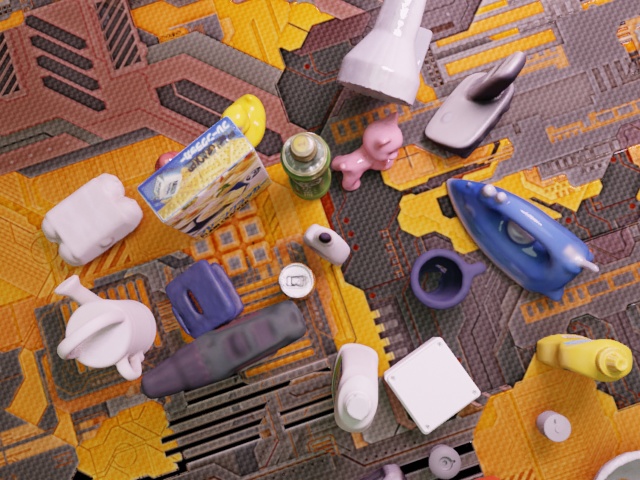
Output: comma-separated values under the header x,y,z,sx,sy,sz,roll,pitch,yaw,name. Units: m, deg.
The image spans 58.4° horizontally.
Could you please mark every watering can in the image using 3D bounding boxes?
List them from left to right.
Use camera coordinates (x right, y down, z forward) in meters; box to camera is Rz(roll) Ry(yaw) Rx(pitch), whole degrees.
x,y,z,sx,sy,sz,roll,pitch,yaw,name
-0.328,0.134,0.851,0.173,0.194,0.101,32,85,5,watering can

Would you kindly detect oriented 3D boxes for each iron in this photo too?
x,y,z,sx,sy,sz,roll,pitch,yaw,name
0.306,-0.022,0.882,0.258,0.141,0.119,40,86,5,iron

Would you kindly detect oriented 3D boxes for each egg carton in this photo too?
x,y,z,sx,sy,sz,roll,pitch,yaw,name
-0.370,-0.031,0.934,0.150,0.069,0.107,-39,84,-3,egg carton

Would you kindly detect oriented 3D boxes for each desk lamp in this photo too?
x,y,z,sx,sy,sz,roll,pitch,yaw,name
0.107,-0.289,0.880,0.118,0.213,0.203,18,84,4,desk lamp

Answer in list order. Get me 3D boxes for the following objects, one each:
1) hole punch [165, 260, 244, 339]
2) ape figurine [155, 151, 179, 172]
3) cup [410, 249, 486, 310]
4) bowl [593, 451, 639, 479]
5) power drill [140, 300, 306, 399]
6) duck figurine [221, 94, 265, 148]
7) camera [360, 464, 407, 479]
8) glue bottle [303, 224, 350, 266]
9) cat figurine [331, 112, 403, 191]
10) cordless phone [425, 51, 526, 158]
x,y,z,sx,sy,sz,roll,pitch,yaw,name
-0.186,0.097,0.904,0.101,0.091,0.108,-32,84,-2,hole punch
-0.238,-0.115,0.929,0.078,0.092,0.076,-37,84,-3,ape figurine
0.194,0.059,0.898,0.117,0.095,0.092,-16,83,0,cup
0.479,0.397,0.864,0.167,0.075,0.167,0,84,1,bowl
-0.127,0.160,0.837,0.229,0.208,0.075,-27,83,-2,power drill
-0.132,-0.196,0.939,0.077,0.086,0.105,23,85,4,duck figurine
0.090,0.433,0.855,0.143,0.101,0.137,-30,84,-2,camera
0.008,0.003,0.869,0.078,0.173,0.037,31,85,5,glue bottle
0.080,-0.143,0.912,0.128,0.118,0.067,-34,84,-2,cat figurine
0.242,-0.212,0.882,0.094,0.185,0.148,36,86,5,cordless phone
